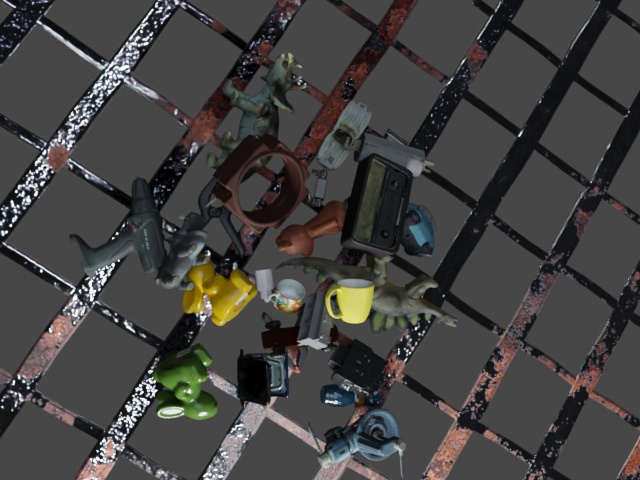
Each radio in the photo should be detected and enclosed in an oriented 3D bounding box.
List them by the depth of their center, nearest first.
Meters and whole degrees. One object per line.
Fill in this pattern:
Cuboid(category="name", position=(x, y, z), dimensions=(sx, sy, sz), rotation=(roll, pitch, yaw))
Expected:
Cuboid(category="radio", position=(0.139, -0.078, 1.289), dimensions=(0.131, 0.073, 0.229), rotation=(20, 74, -19))

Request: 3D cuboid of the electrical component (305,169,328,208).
Cuboid(category="electrical component", position=(-0.006, -0.134, 1.367), dimensions=(0.045, 0.078, 0.102), rotation=(11, 94, -1))

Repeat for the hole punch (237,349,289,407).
Cuboid(category="hole punch", position=(-0.138, 0.332, 1.308), dimensions=(0.092, 0.116, 0.142), rotation=(-7, 95, -51))

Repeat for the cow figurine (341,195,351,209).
Cuboid(category="cow figurine", position=(0.140, -0.116, 1.382), dimensions=(0.167, 0.098, 0.068), rotation=(-29, 86, -10))

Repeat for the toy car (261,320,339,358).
Cuboid(category="toy car", position=(-0.048, 0.235, 1.309), dimensions=(0.202, 0.053, 0.089), rotation=(-4, 70, -26))

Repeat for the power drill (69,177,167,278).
Cuboid(category="power drill", position=(-0.478, -0.015, 1.282), dimensions=(0.207, 0.086, 0.232), rotation=(-21, 93, -18))

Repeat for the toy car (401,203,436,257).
Cuboid(category="toy car", position=(0.250, -0.038, 1.396), dimensions=(0.103, 0.109, 0.161), rotation=(-43, 103, -27))

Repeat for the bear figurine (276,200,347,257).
Cuboid(category="bear figurine", position=(-0.005, -0.007, 1.339), dimensions=(0.196, 0.120, 0.132), rotation=(-37, 103, -4))

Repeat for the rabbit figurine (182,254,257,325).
Cuboid(category="rabbit figurine", position=(-0.261, 0.114, 1.303), dimensions=(0.173, 0.122, 0.162), rotation=(43, 90, 10))

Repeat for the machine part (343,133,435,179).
Cuboid(category="machine part", position=(0.176, -0.212, 1.367), dimensions=(0.243, 0.079, 0.079), rotation=(13, 84, -13))

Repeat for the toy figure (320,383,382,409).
Cuboid(category="toy figure", position=(0.080, 0.391, 1.356), dimensions=(0.154, 0.064, 0.058), rotation=(7, 48, -14))

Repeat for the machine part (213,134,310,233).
Cuboid(category="machine part", position=(-0.136, -0.133, 1.282), dimensions=(0.201, 0.087, 0.201), rotation=(-49, 131, -5))

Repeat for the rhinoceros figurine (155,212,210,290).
Cuboid(category="rhinoceros figurine", position=(-0.319, 0.028, 1.263), dimensions=(0.112, 0.073, 0.190), rotation=(15, 78, 36))

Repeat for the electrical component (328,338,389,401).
Cuboid(category="electrical component", position=(0.089, 0.317, 1.336), dimensions=(0.134, 0.058, 0.115), rotation=(30, 53, 5))

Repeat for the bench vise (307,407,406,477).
Cuboid(category="bench vise", position=(0.111, 0.475, 1.274), dimensions=(0.224, 0.241, 0.128), rotation=(-9, 85, -26))

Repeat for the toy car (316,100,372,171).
Cuboid(category="toy car", position=(0.063, -0.273, 1.399), dimensions=(0.073, 0.056, 0.201), rotation=(33, 82, -6))

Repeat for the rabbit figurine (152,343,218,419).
Cuboid(category="rabbit figurine", position=(-0.312, 0.359, 1.264), dimensions=(0.159, 0.121, 0.170), rotation=(-25, 106, -7))

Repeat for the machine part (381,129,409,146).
Cuboid(category="machine part", position=(0.176, -0.223, 1.427), dimensions=(0.084, 0.039, 0.139), rotation=(32, 80, -15))

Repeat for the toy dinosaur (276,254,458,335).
Cuboid(category="toy dinosaur", position=(0.126, 0.121, 1.362), dimensions=(0.472, 0.105, 0.198), rotation=(27, 86, 4))

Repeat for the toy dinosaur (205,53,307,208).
Cuboid(category="toy dinosaur", position=(-0.160, -0.261, 1.331), dimensions=(0.192, 0.131, 0.404), rotation=(13, 97, -30))
